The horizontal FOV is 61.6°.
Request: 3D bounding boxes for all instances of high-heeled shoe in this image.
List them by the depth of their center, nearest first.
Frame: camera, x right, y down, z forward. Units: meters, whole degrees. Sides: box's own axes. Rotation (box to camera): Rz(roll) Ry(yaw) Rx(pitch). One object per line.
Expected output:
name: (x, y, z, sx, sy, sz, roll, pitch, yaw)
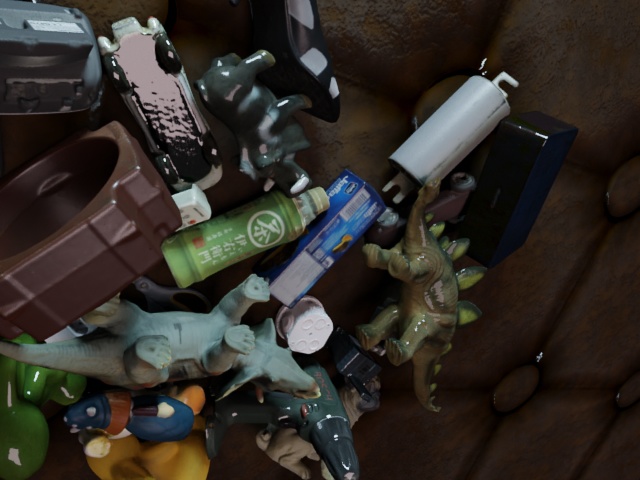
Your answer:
high-heeled shoe: (-0.023, -0.256, 0.616, 0.248, 0.086, 0.145, 44, 62, -53)

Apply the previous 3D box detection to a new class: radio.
radio: (0.299, -0.078, 0.825, 0.131, 0.073, 0.229, -24, 139, -41)

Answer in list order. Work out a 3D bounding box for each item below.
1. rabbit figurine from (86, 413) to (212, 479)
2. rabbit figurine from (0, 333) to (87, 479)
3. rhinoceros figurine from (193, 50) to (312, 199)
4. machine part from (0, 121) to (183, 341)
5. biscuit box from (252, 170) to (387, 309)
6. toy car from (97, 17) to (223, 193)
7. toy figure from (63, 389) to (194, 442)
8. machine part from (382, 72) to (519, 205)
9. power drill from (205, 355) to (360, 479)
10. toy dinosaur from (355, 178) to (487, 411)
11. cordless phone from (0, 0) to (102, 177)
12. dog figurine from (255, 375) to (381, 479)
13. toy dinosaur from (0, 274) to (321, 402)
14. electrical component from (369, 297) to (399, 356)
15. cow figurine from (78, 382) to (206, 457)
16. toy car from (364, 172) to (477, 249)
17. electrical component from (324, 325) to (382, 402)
rabbit figurine: (-0.253, 0.321, 0.763, 0.173, 0.162, 0.122, 30, 113, -19)
rabbit figurine: (-0.340, 0.179, 0.608, 0.121, 0.170, 0.158, -20, 124, -17)
rhinoceros figurine: (-0.064, -0.126, 0.620, 0.190, 0.073, 0.112, 51, 59, -43)
machine part: (-0.248, -0.015, 0.529, 0.201, 0.202, 0.087, -35, 129, -7)
biscuit box: (-0.002, -0.002, 0.754, 0.202, 0.063, 0.059, -47, 127, 2)
toy car: (-0.170, -0.141, 0.594, 0.073, 0.056, 0.201, -24, 124, -6)
toy figure: (-0.232, 0.214, 0.656, 0.154, 0.058, 0.064, 24, 101, -35)
machine part: (0.182, -0.147, 0.762, 0.243, 0.079, 0.079, -45, 127, 1)
power drill: (-0.061, 0.263, 0.781, 0.207, 0.232, 0.085, -8, 120, -5)
toy dinosaur: (0.162, 0.116, 0.828, 0.198, 0.105, 0.470, -18, 125, -28)
cordless phone: (-0.295, -0.133, 0.527, 0.146, 0.089, 0.184, -12, 139, -38)
dog figurine: (0.001, 0.286, 0.906, 0.172, 0.121, 0.190, 28, 87, -40)
toy dinosaur: (-0.190, 0.136, 0.667, 0.405, 0.131, 0.192, 6, 140, -26)
electrical component: (0.113, 0.149, 0.908, 0.078, 0.045, 0.102, 22, 105, -33)
cow figurine: (-0.249, 0.232, 0.742, 0.167, 0.098, 0.068, -5, 96, -38)
toy car: (0.155, -0.041, 0.821, 0.202, 0.053, 0.089, -27, 141, -13)
electrical component: (0.059, 0.199, 0.862, 0.048, 0.119, 0.074, -47, 125, 4)
